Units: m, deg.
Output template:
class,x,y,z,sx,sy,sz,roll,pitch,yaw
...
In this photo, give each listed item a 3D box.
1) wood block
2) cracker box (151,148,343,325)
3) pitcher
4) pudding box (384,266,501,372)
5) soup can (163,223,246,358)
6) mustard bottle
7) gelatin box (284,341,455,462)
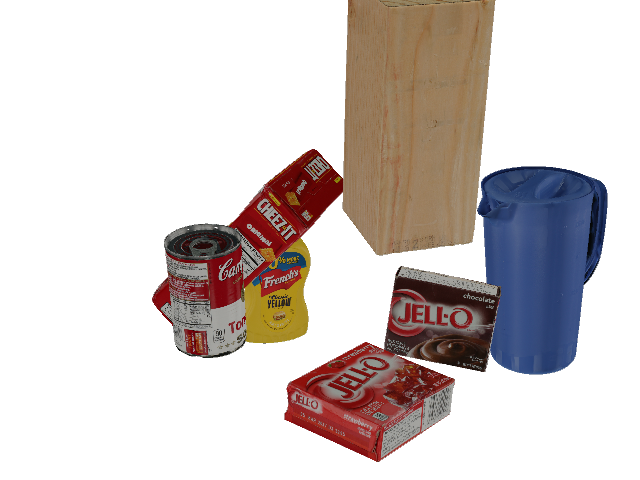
class,x,y,z,sx,sy,sz,roll,pitch,yaw
wood block,0.075,-0.103,0.862,0.090,0.206,0.091,-8,29,-15
cracker box,-0.082,0.000,1.236,0.214,0.072,0.164,-42,3,26
pitcher,0.274,0.035,1.319,0.149,0.243,0.145,3,24,15
pudding box,0.129,0.083,1.134,0.113,0.090,0.039,10,23,8
soup can,-0.101,0.045,0.949,0.068,0.102,0.068,-1,25,0
mustard bottle,-0.062,0.044,1.451,0.096,0.192,0.058,-5,24,-17
gelatin box,0.032,0.101,0.684,0.073,0.030,0.089,20,25,33
